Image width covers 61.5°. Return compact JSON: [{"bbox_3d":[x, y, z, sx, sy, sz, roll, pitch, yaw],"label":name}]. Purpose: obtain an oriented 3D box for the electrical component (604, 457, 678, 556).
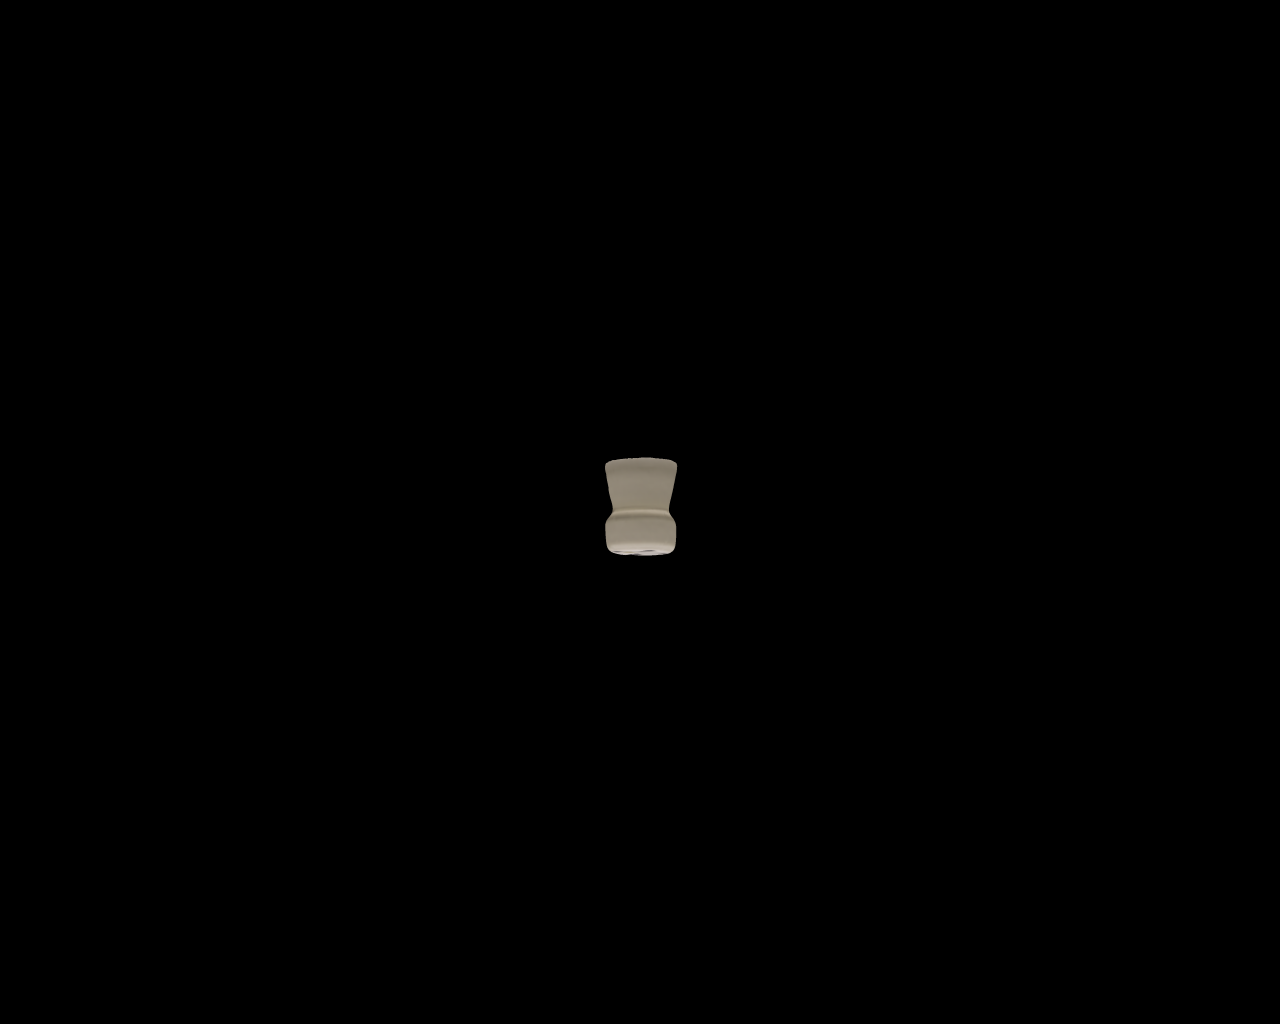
[{"bbox_3d":[0.001,-0.003,0.650,0.045,0.055,0.045,0,-7,0],"label":"electrical component"}]
